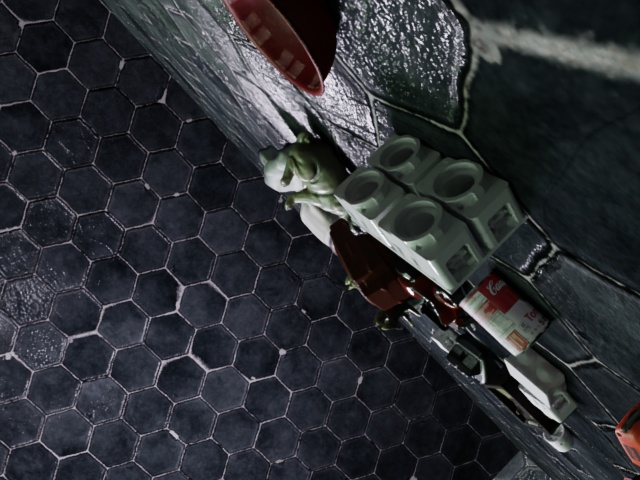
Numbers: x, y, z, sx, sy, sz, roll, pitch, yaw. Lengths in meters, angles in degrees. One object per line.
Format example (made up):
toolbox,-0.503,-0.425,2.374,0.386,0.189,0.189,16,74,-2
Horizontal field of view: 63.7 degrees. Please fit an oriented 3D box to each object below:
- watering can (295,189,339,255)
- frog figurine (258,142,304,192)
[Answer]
watering can,0.004,-0.072,1.428,0.227,0.104,0.342,44,177,27
frog figurine,-0.050,-0.154,1.107,0.137,0.122,0.161,8,-169,-36
